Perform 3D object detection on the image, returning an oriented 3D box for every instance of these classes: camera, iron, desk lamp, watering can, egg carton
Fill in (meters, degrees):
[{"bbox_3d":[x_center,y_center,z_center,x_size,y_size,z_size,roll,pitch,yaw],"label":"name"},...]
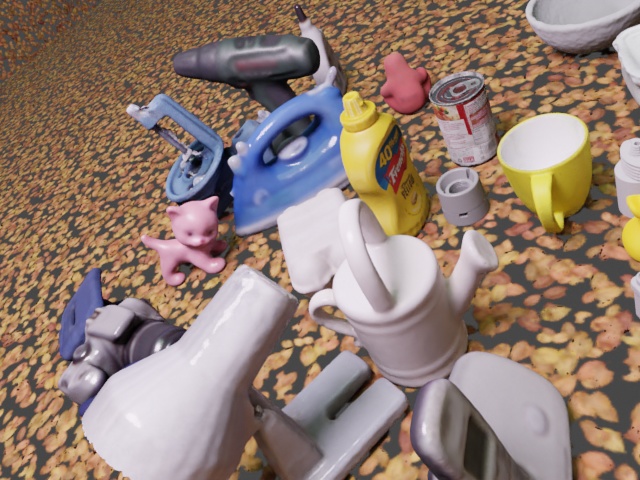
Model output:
[{"bbox_3d":[-0.219,0.138,0.677,0.136,0.101,0.143,4,50,36],"label":"camera"},{"bbox_3d":[-0.044,-0.125,0.814,0.258,0.142,0.118,-36,39,-7],"label":"iron"},{"bbox_3d":[-0.055,0.133,0.485,0.203,0.214,0.117,-43,40,-15],"label":"desk lamp"},{"bbox_3d":[0.070,0.039,0.522,0.173,0.195,0.100,-30,39,1],"label":"watering can"},{"bbox_3d":[0.006,0.003,0.702,0.107,0.070,0.150,-27,39,5],"label":"egg carton"}]

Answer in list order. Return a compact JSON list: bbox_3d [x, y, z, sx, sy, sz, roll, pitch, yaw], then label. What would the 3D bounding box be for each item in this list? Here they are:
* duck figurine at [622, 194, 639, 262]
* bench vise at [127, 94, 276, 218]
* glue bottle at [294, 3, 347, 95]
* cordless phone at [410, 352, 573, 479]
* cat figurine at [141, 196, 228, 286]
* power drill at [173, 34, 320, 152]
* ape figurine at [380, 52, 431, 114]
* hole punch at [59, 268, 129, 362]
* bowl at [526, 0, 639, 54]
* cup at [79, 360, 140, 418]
[{"bbox_3d":[0.328,-0.029,0.516,0.104,0.086,0.077,-13,42,21],"label":"duck figurine"},{"bbox_3d":[-0.171,-0.145,0.855,0.121,0.220,0.208,21,61,45],"label":"bench vise"},{"bbox_3d":[-0.003,-0.322,0.974,0.037,0.174,0.078,-11,43,23],"label":"glue bottle"},{"bbox_3d":[0.117,0.129,0.402,0.094,0.186,0.147,-8,44,26],"label":"cordless phone"},{"bbox_3d":[-0.186,-0.007,0.798,0.127,0.118,0.067,-19,40,14],"label":"cat figurine"},{"bbox_3d":[-0.091,-0.226,0.899,0.229,0.209,0.075,-9,43,25],"label":"power drill"},{"bbox_3d":[0.126,-0.244,0.873,0.077,0.092,0.076,-15,41,19],"label":"ape figurine"},{"bbox_3d":[-0.312,0.109,0.776,0.101,0.091,0.108,-32,39,-2],"label":"hole punch"},{"bbox_3d":[0.377,-0.310,0.795,0.167,0.075,0.167,-18,40,16],"label":"bowl"},{"bbox_3d":[-0.184,0.189,0.604,0.117,0.095,0.091,-15,41,19],"label":"cup"}]
